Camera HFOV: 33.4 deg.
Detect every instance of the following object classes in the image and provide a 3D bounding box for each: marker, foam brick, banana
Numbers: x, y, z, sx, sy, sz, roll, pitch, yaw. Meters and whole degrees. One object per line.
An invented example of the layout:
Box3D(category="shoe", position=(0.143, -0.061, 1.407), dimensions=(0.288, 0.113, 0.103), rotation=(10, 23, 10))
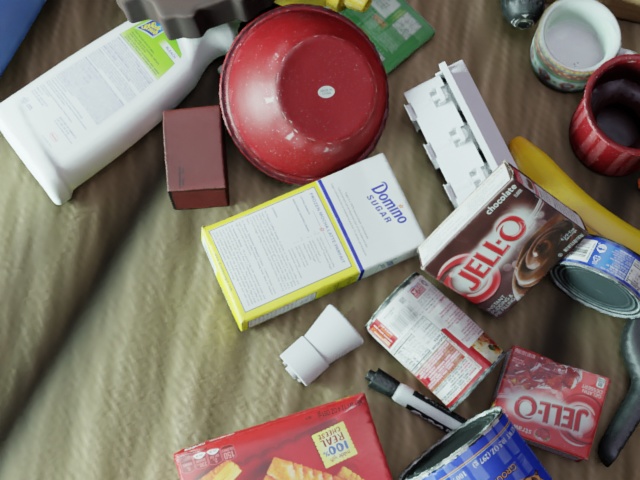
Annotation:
Box3D(category="marker", position=(0.093, 0.144, 0.906), dimensions=(0.121, 0.020, 0.020), rotation=(30, 76, 6))
Box3D(category="foam brick", position=(-0.109, -0.072, 0.941), dimensions=(0.053, 0.051, 0.078), rotation=(-4, 75, -2))
Box3D(category="banana", position=(0.243, -0.020, 0.941), dimensions=(0.198, 0.037, 0.069), rotation=(35, 32, 4))

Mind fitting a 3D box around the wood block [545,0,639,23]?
Box3D(category="wood block", position=(0.322, -0.257, 0.983), dimensions=(0.206, 0.090, 0.091), rotation=(13, 74, 2))

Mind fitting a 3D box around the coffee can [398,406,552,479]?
Box3D(category="coffee can", position=(0.143, 0.218, 0.838), dimensions=(0.102, 0.103, 0.140), rotation=(-35, 86, -10))

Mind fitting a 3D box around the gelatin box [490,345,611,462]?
Box3D(category="gelatin box", position=(0.193, 0.139, 0.905), dimensions=(0.089, 0.030, 0.073), rotation=(20, 76, 4))

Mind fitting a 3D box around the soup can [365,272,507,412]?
Box3D(category="soup can", position=(0.096, 0.085, 0.897), dimensions=(0.102, 0.068, 0.068), rotation=(43, 78, 9))

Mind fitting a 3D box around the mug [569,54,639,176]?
Box3D(category="mug", position=(0.281, -0.109, 0.947), dimensions=(0.117, 0.081, 0.093), rotation=(-16, 76, -5))

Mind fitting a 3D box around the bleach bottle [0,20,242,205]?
Box3D(category="bleach bottle", position=(-0.160, -0.143, 0.953), dimensions=(0.250, 0.068, 0.102), rotation=(-36, 80, -13))

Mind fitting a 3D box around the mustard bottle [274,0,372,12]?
Box3D(category="mustard bottle", position=(-0.035, -0.263, 0.979), dimensions=(0.192, 0.058, 0.096), rotation=(33, 55, 12))

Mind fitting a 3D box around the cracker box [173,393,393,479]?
Box3D(category="cracker box", position=(-0.010, 0.248, 0.849), dimensions=(0.164, 0.072, 0.214), rotation=(-16, 77, -6))

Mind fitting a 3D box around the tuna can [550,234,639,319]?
Box3D(category="tuna can", position=(0.241, 0.031, 0.907), dimensions=(0.086, 0.086, 0.033), rotation=(30, 74, 6))

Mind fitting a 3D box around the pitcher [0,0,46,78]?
Box3D(category="pitcher", position=(-0.308, -0.238, 0.948), dimensions=(0.145, 0.149, 0.243), rotation=(27, 79, -12))

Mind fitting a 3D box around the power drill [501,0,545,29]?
Box3D(category="power drill", position=(0.122, -0.289, 0.987), dimensions=(0.187, 0.057, 0.184), rotation=(7, 68, -14))

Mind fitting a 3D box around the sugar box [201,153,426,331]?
Box3D(category="sugar box", position=(-0.006, 0.001, 0.929), dimensions=(0.176, 0.048, 0.093), rotation=(-22, 78, -11))

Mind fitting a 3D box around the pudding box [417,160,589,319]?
Box3D(category="pudding box", position=(0.151, 0.001, 0.892), dimensions=(0.090, 0.039, 0.114), rotation=(32, 113, -23))

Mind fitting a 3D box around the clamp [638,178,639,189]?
Box3D(category="clamp", position=(0.394, -0.037, 0.955), dimensions=(0.210, 0.036, 0.164), rotation=(21, 75, 4))

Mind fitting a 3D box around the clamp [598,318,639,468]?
Box3D(category="clamp", position=(0.288, 0.119, 0.910), dimensions=(0.120, 0.039, 0.171), rotation=(-2, 70, -8))

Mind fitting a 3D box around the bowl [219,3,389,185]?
Box3D(category="bowl", position=(-0.003, -0.128, 0.926), dimensions=(0.162, 0.055, 0.162), rotation=(-1, 92, -20))
